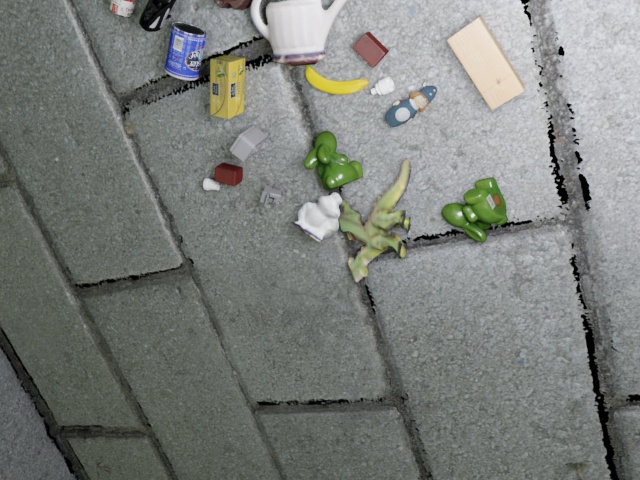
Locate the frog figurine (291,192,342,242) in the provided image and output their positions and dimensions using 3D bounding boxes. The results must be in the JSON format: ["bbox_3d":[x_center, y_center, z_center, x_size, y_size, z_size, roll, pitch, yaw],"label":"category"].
[{"bbox_3d":[0.005,-0.081,1.615,0.139,0.121,0.160,33,87,31],"label":"frog figurine"}]

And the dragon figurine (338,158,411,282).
[{"bbox_3d":[0.153,-0.060,1.561,0.243,0.123,0.405,11,109,26],"label":"dragon figurine"}]

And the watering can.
[{"bbox_3d":[-0.026,-0.582,1.374,0.348,0.106,0.220,4,116,21],"label":"watering can"}]
